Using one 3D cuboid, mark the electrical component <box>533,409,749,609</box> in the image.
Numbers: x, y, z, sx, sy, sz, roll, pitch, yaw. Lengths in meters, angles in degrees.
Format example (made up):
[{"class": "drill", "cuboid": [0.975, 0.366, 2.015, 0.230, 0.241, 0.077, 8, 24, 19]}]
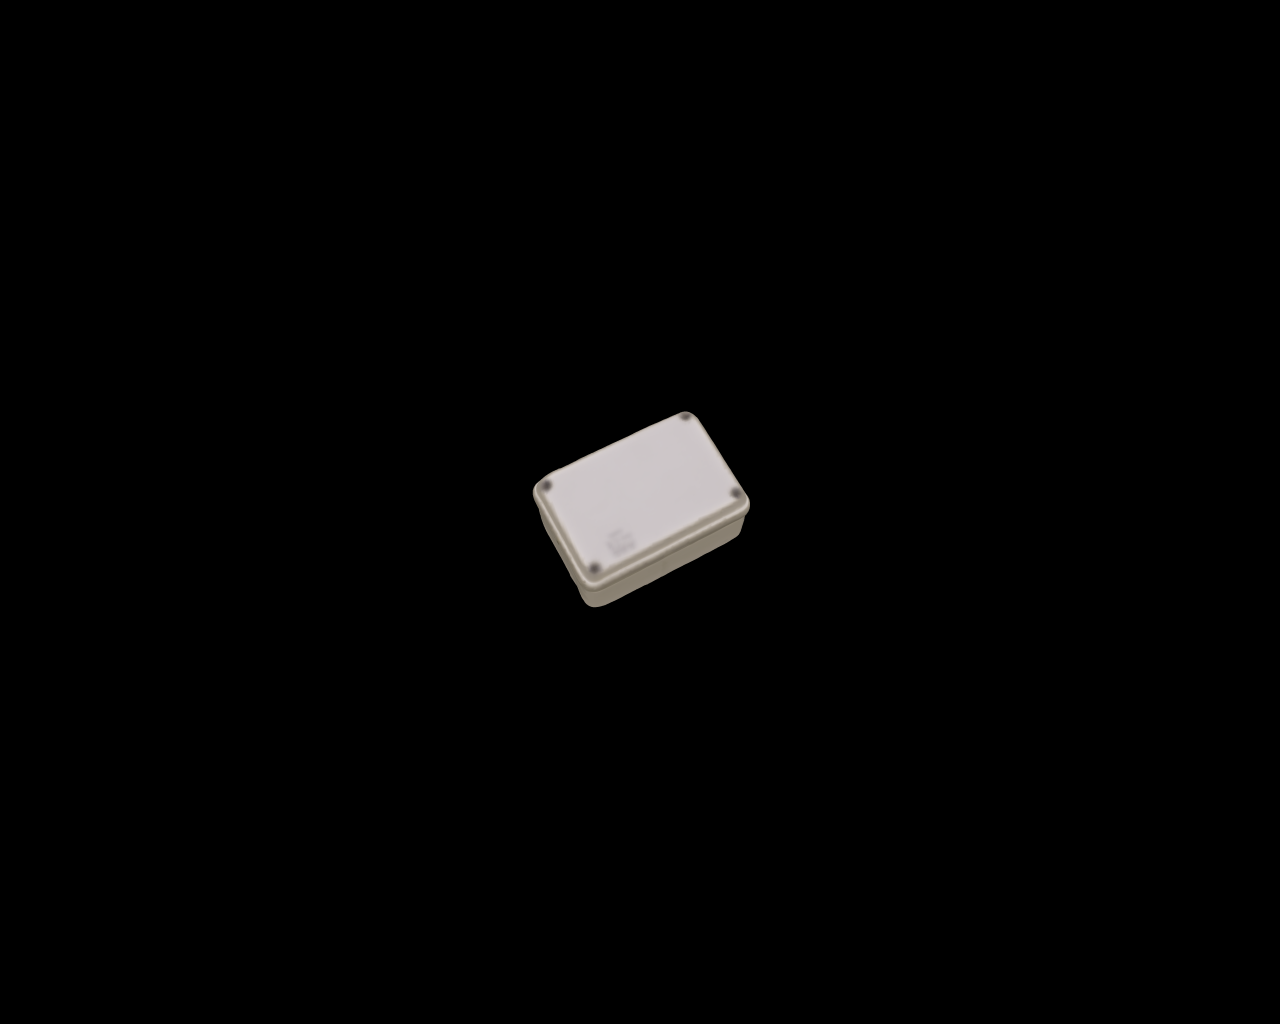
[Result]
[{"class": "electrical component", "cuboid": [0.001, -0.003, 0.650, 0.113, 0.078, 0.057, -26, -20, -11]}]
